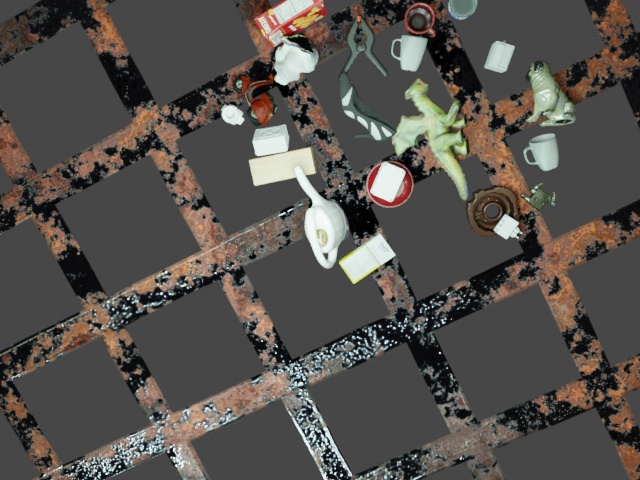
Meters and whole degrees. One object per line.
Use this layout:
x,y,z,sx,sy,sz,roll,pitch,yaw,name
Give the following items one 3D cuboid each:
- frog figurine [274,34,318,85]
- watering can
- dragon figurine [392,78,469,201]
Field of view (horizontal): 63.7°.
-0.082,-0.581,1.684,0.137,0.126,0.156,16,136,-7,frog figurine
0.005,-0.084,1.675,0.103,0.227,0.345,-11,98,24,watering can
0.359,-0.328,1.695,0.242,0.123,0.408,-2,97,21,dragon figurine
